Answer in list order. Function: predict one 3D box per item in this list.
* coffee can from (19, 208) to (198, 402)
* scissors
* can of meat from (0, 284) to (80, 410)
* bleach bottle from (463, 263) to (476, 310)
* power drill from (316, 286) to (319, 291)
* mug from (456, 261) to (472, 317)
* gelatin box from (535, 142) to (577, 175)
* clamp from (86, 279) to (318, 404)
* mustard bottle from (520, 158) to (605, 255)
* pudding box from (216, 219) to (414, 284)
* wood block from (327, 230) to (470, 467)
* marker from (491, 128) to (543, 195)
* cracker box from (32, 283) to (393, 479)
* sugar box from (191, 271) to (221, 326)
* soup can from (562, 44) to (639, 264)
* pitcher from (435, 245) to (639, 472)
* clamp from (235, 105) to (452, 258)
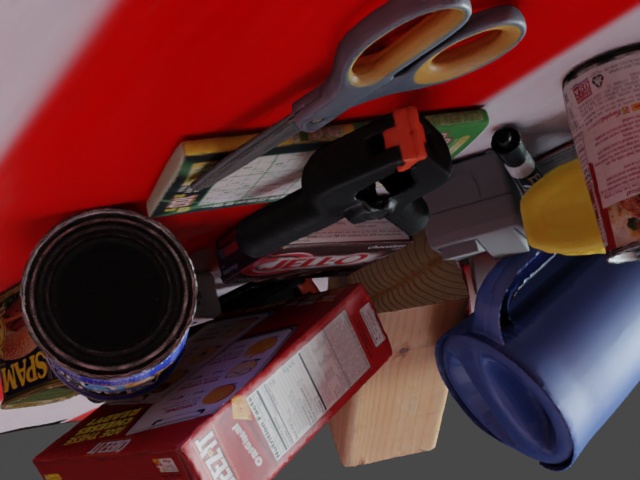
[{"bbox_3d":[-0.133,0.046,0.685,0.102,0.103,0.140,-10,168,-12],"label":"coffee can"},{"bbox_3d":[0.017,-0.065,0.501,0.096,0.016,0.202,-8,166,-31],"label":"scissors"},{"bbox_3d":[-0.201,0.075,0.796,0.057,0.084,0.102,-1,164,-44],"label":"can of meat"},{"bbox_3d":[0.225,0.033,1.109,0.251,0.068,0.102,-20,171,21],"label":"bleach bottle"},{"bbox_3d":[-0.090,0.109,0.998,0.188,0.057,0.184,-19,-161,27],"label":"power drill"},{"bbox_3d":[0.088,0.048,0.999,0.082,0.093,0.117,-11,141,18],"label":"mug"},{"bbox_3d":[0.197,-0.053,0.738,0.073,0.030,0.089,-3,165,-33],"label":"gelatin box"},{"bbox_3d":[-0.099,0.072,0.957,0.210,0.036,0.164,-24,-168,10],"label":"clamp"},{"bbox_3d":[0.220,-0.019,0.698,0.096,0.058,0.191,-21,164,40],"label":"mustard bottle"},{"bbox_3d":[-0.005,0.001,0.760,0.113,0.039,0.090,-5,166,-34],"label":"pudding box"},{"bbox_3d":[0.057,0.093,0.906,0.090,0.090,0.206,-9,137,-13],"label":"wood block"},{"bbox_3d":[0.135,-0.040,0.690,0.020,0.020,0.121,-17,151,20],"label":"marker"},{"bbox_3d":[-0.070,0.120,0.764,0.164,0.072,0.213,-15,-163,42],"label":"cracker box"},{"bbox_3d":[-0.180,0.068,0.881,0.176,0.048,0.093,-15,169,21],"label":"sugar box"},{"bbox_3d":[0.173,-0.045,0.568,0.068,0.102,0.068,-12,168,-3],"label":"soup can"},{"bbox_3d":[0.212,0.046,0.827,0.242,0.145,0.149,-40,173,-22],"label":"pitcher"},{"bbox_3d":[0.014,-0.026,0.582,0.120,0.039,0.171,-16,165,-9],"label":"clamp"}]
